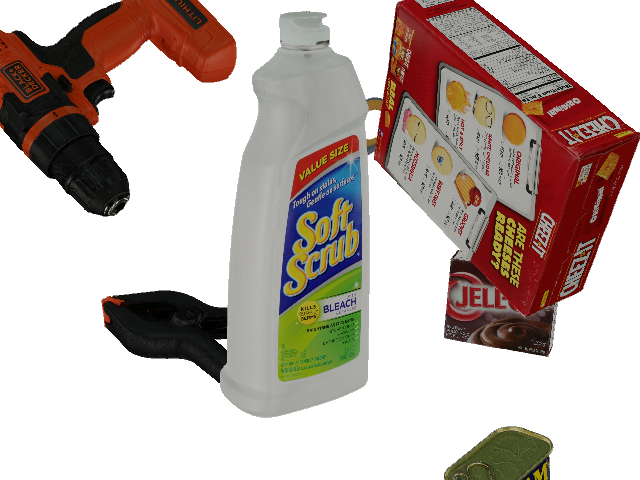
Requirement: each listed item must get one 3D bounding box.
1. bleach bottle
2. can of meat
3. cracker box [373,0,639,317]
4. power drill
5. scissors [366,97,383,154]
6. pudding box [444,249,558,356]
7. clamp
[{"bbox_3d":[-0.017,-0.018,0.687,0.102,0.251,0.068,-12,22,-31],"label":"bleach bottle"},{"bbox_3d":[0.154,0.220,0.903,0.058,0.084,0.101,14,30,42],"label":"can of meat"},{"bbox_3d":[0.135,-0.073,0.838,0.072,0.164,0.214,-22,51,-26],"label":"cracker box"},{"bbox_3d":[-0.158,-0.122,0.826,0.187,0.184,0.057,-35,-15,-30],"label":"power drill"},{"bbox_3d":[0.026,-0.063,1.060,0.096,0.202,0.016,-1,-12,3],"label":"scissors"},{"bbox_3d":[0.188,0.064,1.102,0.114,0.090,0.039,8,22,16],"label":"pudding box"},{"bbox_3d":[-0.099,0.072,0.895,0.172,0.039,0.120,18,27,23],"label":"clamp"}]
